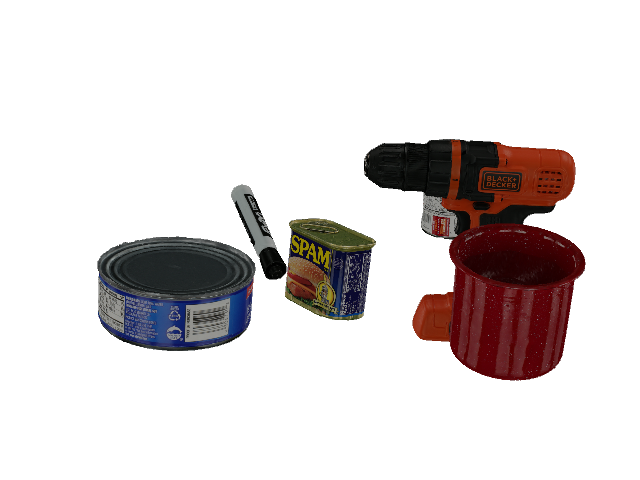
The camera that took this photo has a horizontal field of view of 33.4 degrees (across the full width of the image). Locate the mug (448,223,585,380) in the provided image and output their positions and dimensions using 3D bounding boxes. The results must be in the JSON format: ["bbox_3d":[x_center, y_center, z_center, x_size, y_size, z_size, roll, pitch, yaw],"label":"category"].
[{"bbox_3d":[0.130,0.039,0.763,0.093,0.081,0.117,-7,29,-16],"label":"mug"}]

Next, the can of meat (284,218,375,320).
[{"bbox_3d":[0.007,0.030,1.131,0.057,0.084,0.102,-6,20,-37],"label":"can of meat"}]

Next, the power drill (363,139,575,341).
[{"bbox_3d":[0.127,0.000,0.962,0.184,0.188,0.057,4,26,2],"label":"power drill"}]

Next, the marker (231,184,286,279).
[{"bbox_3d":[-0.052,-0.007,0.892,0.020,0.020,0.121,0,35,-21],"label":"marker"}]

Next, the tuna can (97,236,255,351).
[{"bbox_3d":[-0.079,0.028,0.587,0.086,0.034,0.086,4,20,-2],"label":"tuna can"}]

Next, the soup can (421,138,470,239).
[{"bbox_3d":[0.153,-0.060,1.260,0.068,0.102,0.068,0,26,0],"label":"soup can"}]
